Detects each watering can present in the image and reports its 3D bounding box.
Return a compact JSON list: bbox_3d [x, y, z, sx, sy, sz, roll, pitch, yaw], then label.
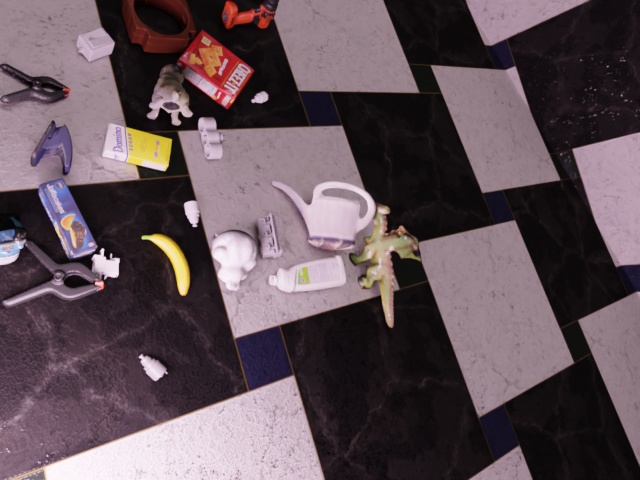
[{"bbox_3d":[0.005,-0.085,1.679,0.348,0.103,0.225,7,85,3],"label":"watering can"}]

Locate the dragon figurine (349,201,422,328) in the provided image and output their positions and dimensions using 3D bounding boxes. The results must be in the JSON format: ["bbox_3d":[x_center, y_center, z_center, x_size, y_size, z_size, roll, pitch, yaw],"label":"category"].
[{"bbox_3d":[0.232,0.066,1.692,0.123,0.239,0.414,-13,76,-41],"label":"dragon figurine"}]

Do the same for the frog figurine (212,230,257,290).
[{"bbox_3d":[-0.245,0.055,1.463,0.135,0.121,0.163,35,41,-40],"label":"frog figurine"}]
